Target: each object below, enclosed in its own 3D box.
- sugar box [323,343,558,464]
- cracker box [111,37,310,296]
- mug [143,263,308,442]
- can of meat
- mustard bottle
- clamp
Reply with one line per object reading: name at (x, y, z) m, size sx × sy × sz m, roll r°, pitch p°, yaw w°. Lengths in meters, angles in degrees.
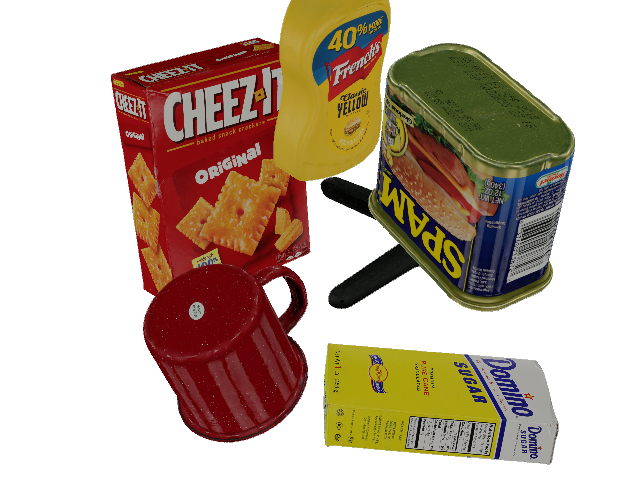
sugar box at (0.091, 0.126, 0.841) m, size 0.176 × 0.048 × 0.093 m, roll 2°, pitch 26°, yaw 0°
cracker box at (-0.094, -0.064, 0.995) m, size 0.163 × 0.214 × 0.072 m, roll -22°, pitch 30°, yaw -34°
mug at (-0.055, 0.062, 0.695) m, size 0.117 × 0.081 × 0.093 m, roll -40°, pitch 46°, yaw -18°
can of meat at (0.069, -0.032, 0.502) m, size 0.057 × 0.084 × 0.102 m, roll -20°, pitch 47°, yaw -23°
mustard bottle at (0.011, -0.143, 0.813) m, size 0.096 × 0.192 × 0.058 m, roll -27°, pitch 48°, yaw -33°
clamp at (0.099, 0.001, 1.048) m, size 0.210 × 0.164 × 0.036 m, roll 1°, pitch -41°, yaw 5°
